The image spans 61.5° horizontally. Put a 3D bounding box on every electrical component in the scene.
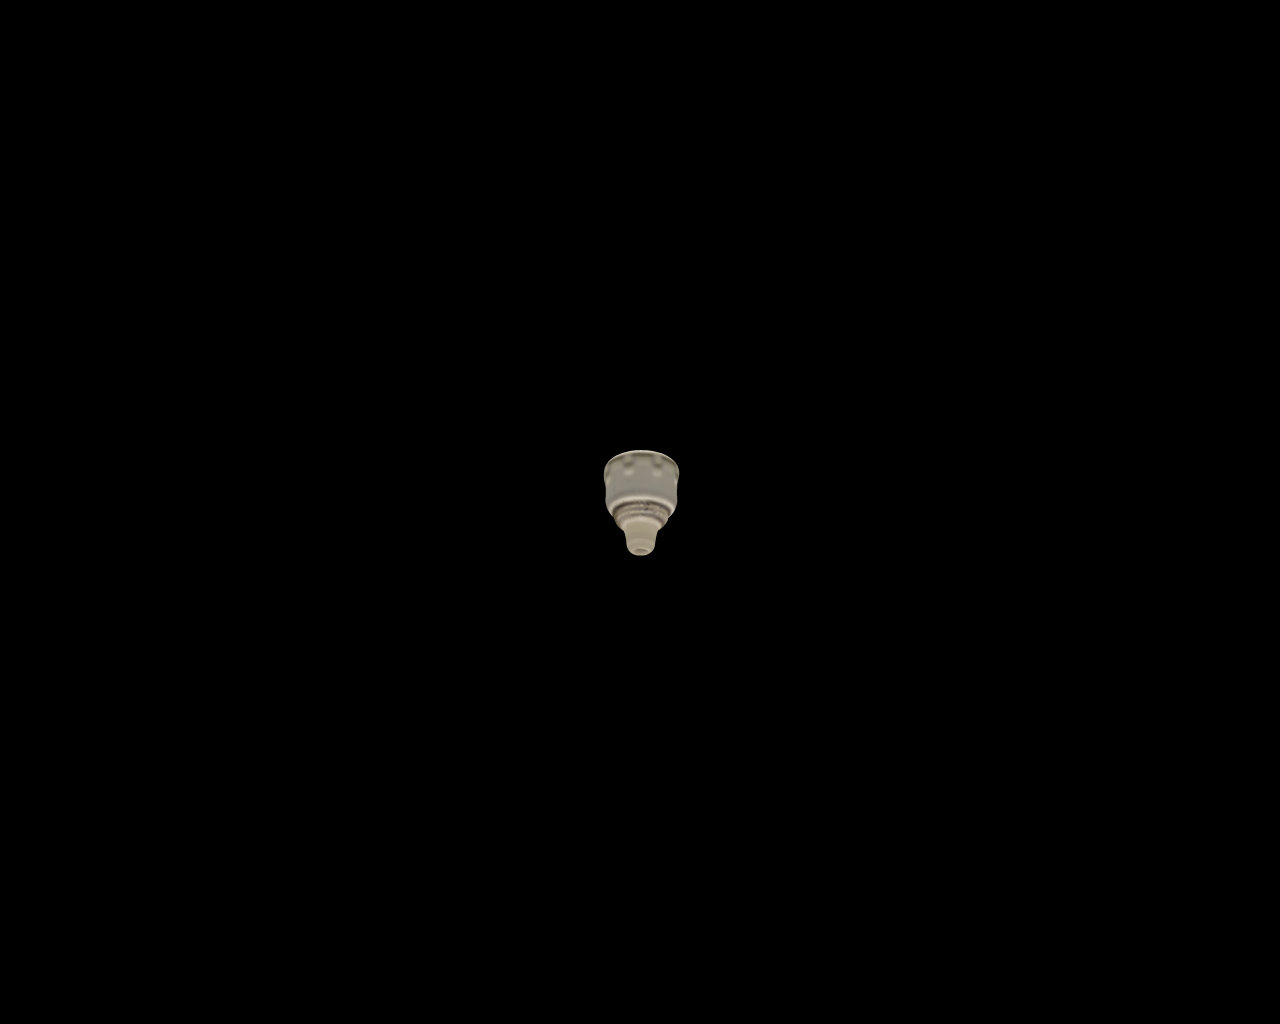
[{"bbox_3d":[0.001,-0.003,0.650,0.048,0.062,0.048,0,-27,0],"label":"electrical component"}]
